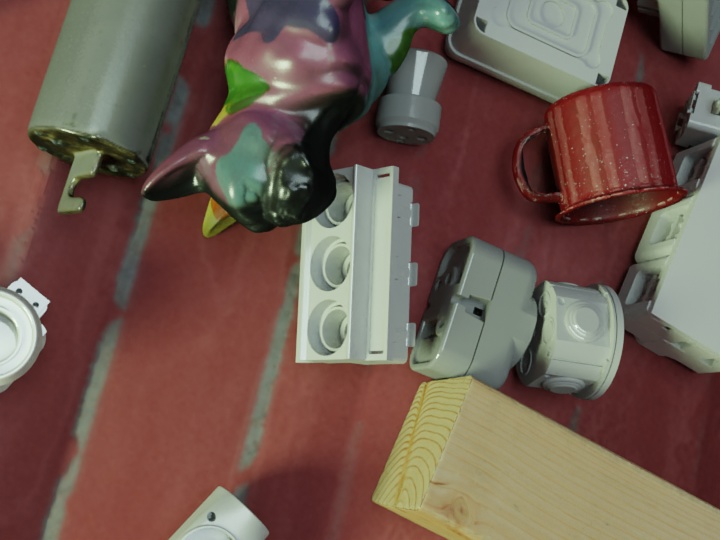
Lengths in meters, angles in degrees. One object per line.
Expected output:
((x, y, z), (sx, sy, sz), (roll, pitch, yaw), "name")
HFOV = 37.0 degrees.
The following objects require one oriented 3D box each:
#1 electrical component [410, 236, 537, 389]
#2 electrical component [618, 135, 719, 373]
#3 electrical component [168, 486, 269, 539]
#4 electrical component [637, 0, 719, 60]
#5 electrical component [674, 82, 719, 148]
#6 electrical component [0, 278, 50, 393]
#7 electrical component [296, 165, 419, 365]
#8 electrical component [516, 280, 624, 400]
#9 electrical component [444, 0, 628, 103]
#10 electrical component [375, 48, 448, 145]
((0.080, 0.033, 0.731), (0.059, 0.054, 0.095), (23, 75, -15), "electrical component")
((0.258, -0.010, 0.794), (0.089, 0.062, 0.150), (30, 74, -13), "electrical component")
((-0.085, 0.187, 0.657), (0.079, 0.044, 0.077), (47, 71, -8), "electrical component")
((0.235, -0.209, 0.814), (0.076, 0.083, 0.047), (21, 72, 24), "electrical component")
((0.275, -0.111, 0.812), (0.064, 0.081, 0.042), (18, 75, 7), "electrical component")
((-0.216, 0.040, 0.626), (0.058, 0.057, 0.078), (42, 72, -9), "electrical component")
((0.000, 0.000, 0.699), (0.063, 0.079, 0.121), (12, 77, -47), "electrical component")
((0.143, 0.047, 0.738), (0.051, 0.080, 0.080), (9, 79, -13), "electrical component")
((0.126, -0.175, 0.775), (0.113, 0.057, 0.078), (21, 76, -15), "electrical component")
((0.035, -0.119, 0.743), (0.045, 0.045, 0.055), (11, 79, -17), "electrical component")
